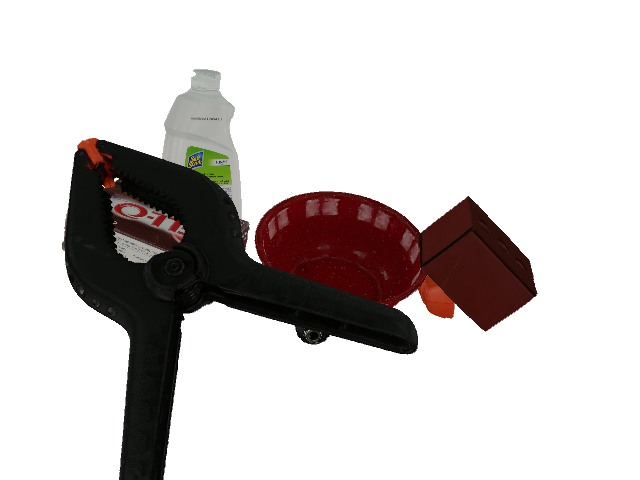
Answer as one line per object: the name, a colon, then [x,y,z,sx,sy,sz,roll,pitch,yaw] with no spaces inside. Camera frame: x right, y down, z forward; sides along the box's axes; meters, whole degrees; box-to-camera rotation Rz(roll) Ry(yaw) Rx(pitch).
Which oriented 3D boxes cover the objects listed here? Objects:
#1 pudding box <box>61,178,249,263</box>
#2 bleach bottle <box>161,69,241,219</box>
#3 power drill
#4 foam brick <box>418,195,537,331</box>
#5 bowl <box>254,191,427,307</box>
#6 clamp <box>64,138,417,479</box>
pudding box: [-0.121,-0.003,0.796,0.113,0.039,0.090,19,23,11]
bleach bottle: [-0.127,-0.061,1.176,0.102,0.251,0.068,-4,19,-32]
power drill: [0.058,0.059,1.235,0.187,0.057,0.184,-2,28,-1]
foam brick: [0.118,0.018,0.802,0.051,0.078,0.053,-38,21,21]
bowl: [0.017,0.025,0.983,0.162,0.055,0.162,6,39,-5]
clamp: [-0.061,0.021,0.552,0.164,0.210,0.036,-25,-28,-11]
